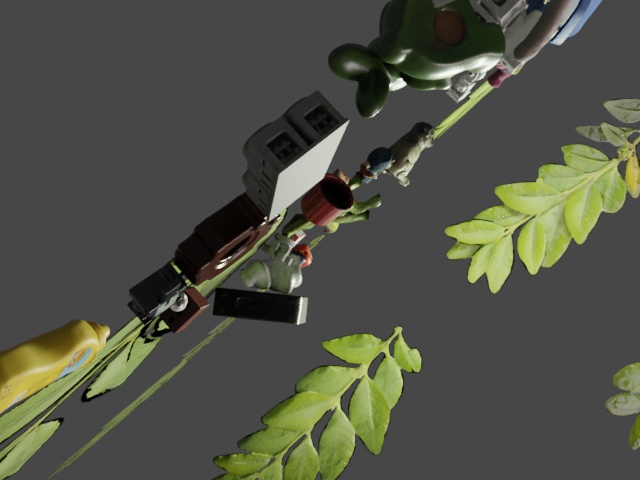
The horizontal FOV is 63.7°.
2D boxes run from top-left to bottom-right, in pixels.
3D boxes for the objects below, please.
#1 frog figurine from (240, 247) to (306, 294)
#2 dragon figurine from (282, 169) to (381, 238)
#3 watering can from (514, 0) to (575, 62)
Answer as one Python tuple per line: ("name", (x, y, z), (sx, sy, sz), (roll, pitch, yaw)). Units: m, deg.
("frog figurine", (-0.126, 0.094, 1.316), (0.162, 0.138, 0.120), (-39, 151, -43))
("dragon figurine", (0.004, -0.067, 1.329), (0.245, 0.123, 0.402), (-19, 163, -28))
("watering can", (0.377, -0.399, 0.654), (0.348, 0.106, 0.220), (-42, 145, -3))
